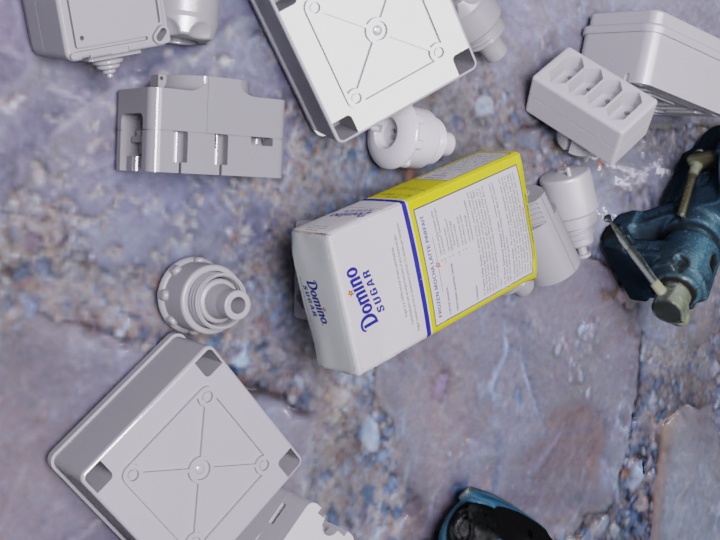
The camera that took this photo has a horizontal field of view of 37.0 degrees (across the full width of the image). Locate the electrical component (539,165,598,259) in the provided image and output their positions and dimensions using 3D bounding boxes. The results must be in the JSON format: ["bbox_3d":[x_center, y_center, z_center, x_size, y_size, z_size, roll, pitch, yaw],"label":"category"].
[{"bbox_3d":[0.168,-0.047,0.845,0.040,0.040,0.078,-29,111,-31],"label":"electrical component"}]

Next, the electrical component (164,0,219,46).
[{"bbox_3d":[-0.103,-0.164,0.627,0.043,0.043,0.062,3,92,-37],"label":"electrical component"}]

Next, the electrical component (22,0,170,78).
[{"bbox_3d":[-0.149,-0.154,0.587,0.062,0.061,0.096,-20,115,-34],"label":"electrical component"}]

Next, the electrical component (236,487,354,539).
[{"bbox_3d":[-0.058,0.190,0.692,0.050,0.056,0.089,48,67,-30],"label":"electrical component"}]

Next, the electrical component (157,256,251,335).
[{"bbox_3d":[-0.089,0.018,0.646,0.048,0.062,0.048,-5,98,-37],"label":"electrical component"}]

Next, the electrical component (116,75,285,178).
[{"bbox_3d":[-0.094,-0.085,0.638,0.089,0.050,0.055,-1,96,-37],"label":"electrical component"}]

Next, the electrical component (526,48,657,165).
[{"bbox_3d":[0.173,-0.113,0.828,0.047,0.083,0.075,-41,155,-26],"label":"electrical component"}]

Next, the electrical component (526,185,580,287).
[{"bbox_3d":[0.133,-0.032,0.819,0.043,0.043,0.081,-43,118,-26],"label":"electrical component"}]

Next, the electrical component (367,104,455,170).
[{"bbox_3d":[0.039,-0.091,0.743,0.062,0.048,0.048,4,93,-44],"label":"electrical component"}]

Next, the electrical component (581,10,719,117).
[{"bbox_3d":[0.238,-0.164,0.862,0.113,0.078,0.057,11,91,-37],"label":"electrical component"}]

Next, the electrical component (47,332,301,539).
[{"bbox_3d":[-0.109,0.113,0.645,0.108,0.056,0.108,-47,120,-23],"label":"electrical component"}]

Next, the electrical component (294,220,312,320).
[{"bbox_3d":[0.000,0.000,0.720,0.077,0.047,0.065,-3,97,-37],"label":"electrical component"}]

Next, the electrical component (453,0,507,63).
[{"bbox_3d":[0.082,-0.175,0.765,0.062,0.043,0.043,46,68,-32],"label":"electrical component"}]

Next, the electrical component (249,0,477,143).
[{"bbox_3d":[0.002,-0.153,0.680,0.109,0.056,0.108,-30,114,-9],"label":"electrical component"}]

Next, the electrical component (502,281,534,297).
[{"bbox_3d":[0.106,-0.002,0.802,0.062,0.043,0.043,37,73,-35],"label":"electrical component"}]
